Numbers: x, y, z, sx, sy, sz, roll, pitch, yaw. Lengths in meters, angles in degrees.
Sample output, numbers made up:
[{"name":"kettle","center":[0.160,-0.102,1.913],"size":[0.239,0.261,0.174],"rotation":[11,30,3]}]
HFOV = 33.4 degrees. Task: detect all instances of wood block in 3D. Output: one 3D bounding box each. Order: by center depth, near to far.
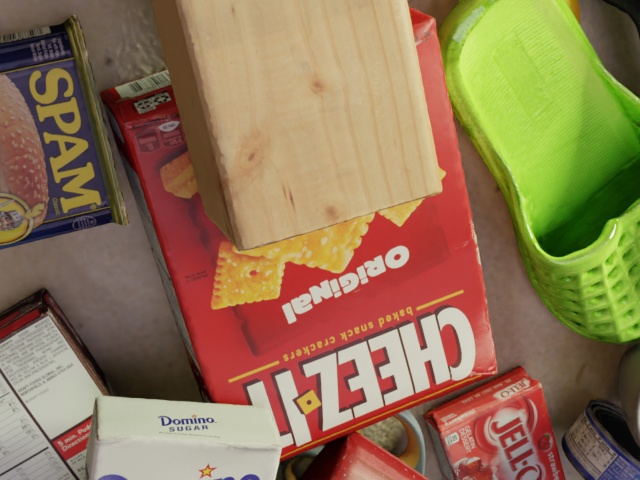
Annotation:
[{"name":"wood block","center":[-0.023,-0.112,0.437],"size":[0.090,0.091,0.206],"rotation":[-17,106,-12]}]

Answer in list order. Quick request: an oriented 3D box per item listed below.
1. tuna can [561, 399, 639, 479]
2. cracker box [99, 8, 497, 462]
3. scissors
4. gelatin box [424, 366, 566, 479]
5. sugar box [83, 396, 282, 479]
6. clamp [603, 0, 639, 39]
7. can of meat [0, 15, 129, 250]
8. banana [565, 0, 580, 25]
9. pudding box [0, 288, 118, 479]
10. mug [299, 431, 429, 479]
[{"name":"tuna can","center":[0.198,0.144,0.686],"size":[0.086,0.086,0.034],"rotation":[27,107,-26]},{"name":"cracker box","center":[-0.004,0.001,0.569],"size":[0.164,0.072,0.214],"rotation":[-20,115,-11]},{"name":"scissors","center":[0.073,0.161,0.662],"size":[0.201,0.016,0.096],"rotation":[26,110,-14]},{"name":"gelatin box","center":[0.114,0.136,0.685],"size":[0.073,0.030,0.089],"rotation":[-23,116,-10]},{"name":"sugar box","center":[-0.081,0.170,0.550],"size":[0.093,0.048,0.176],"rotation":[6,111,-15]},{"name":"clamp","center":[0.182,-0.137,0.575],"size":[0.171,0.039,0.120],"rotation":[44,129,9]},{"name":"can of meat","center":[-0.145,-0.048,0.510],"size":[0.084,0.057,0.102],"rotation":[-14,113,-11]},{"name":"banana","center":[0.062,-0.159,0.557],"size":[0.197,0.037,0.070],"rotation":[9,125,-21]},{"name":"pudding box","center":[-0.156,0.095,0.569],"size":[0.090,0.039,0.113],"rotation":[-30,115,-7]},{"name":"mug","center":[0.023,0.165,0.609],"size":[0.081,0.117,0.093],"rotation":[35,61,-5]}]
